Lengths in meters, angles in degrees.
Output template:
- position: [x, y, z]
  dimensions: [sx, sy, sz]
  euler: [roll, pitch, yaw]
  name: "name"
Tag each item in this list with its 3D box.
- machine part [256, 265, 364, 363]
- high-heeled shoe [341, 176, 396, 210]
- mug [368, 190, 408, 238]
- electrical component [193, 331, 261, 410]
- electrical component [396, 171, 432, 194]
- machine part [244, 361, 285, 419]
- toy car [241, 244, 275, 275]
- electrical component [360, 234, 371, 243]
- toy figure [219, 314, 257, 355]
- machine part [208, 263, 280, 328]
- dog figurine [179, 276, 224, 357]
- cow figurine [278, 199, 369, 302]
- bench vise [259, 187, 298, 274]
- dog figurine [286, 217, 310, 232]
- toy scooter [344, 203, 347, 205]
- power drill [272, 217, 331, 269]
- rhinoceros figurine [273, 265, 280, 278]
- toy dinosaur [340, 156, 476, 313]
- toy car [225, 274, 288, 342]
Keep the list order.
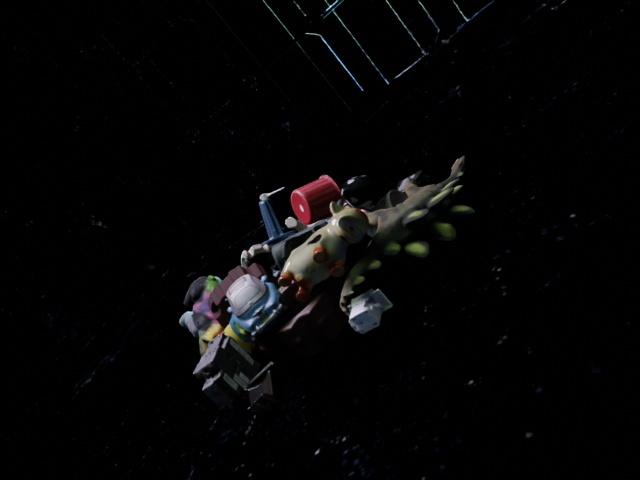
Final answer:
- position: [-0.023, 0.141, 1.064]
  dimensions: [0.201, 0.087, 0.201]
  euler: [-24, 22, 47]
  name: "machine part"
- position: [0.065, -0.103, 1.228]
  dimensions: [0.145, 0.086, 0.249]
  euler: [-13, 1, -28]
  name: "high-heeled shoe"
- position: [0.145, -0.042, 1.185]
  dimensions: [0.107, 0.081, 0.109]
  euler: [-41, 16, 41]
  name: "mug"
- position: [-0.184, 0.263, 1.060]
  dimensions: [0.058, 0.115, 0.134]
  euler: [-38, 14, 20]
  name: "electrical component"
- position: [0.224, -0.127, 1.271]
  dimensions: [0.075, 0.047, 0.119]
  euler: [-23, 25, 47]
  name: "electrical component"
- position: [-0.102, 0.272, 0.986]
  dimensions: [0.084, 0.039, 0.139]
  euler: [-35, 14, 3]
  name: "machine part"
- position: [-0.149, 0.095, 1.317]
  dimensions: [0.073, 0.201, 0.056]
  euler: [-17, 37, -22]
  name: "toy car"
- position: [0.118, -0.039, 1.285]
  dimensions: [0.102, 0.045, 0.078]
  euler: [-41, 17, 3]
  name: "electrical component"
- position: [-0.166, 0.203, 1.168]
  dimensions: [0.180, 0.082, 0.089]
  euler: [-50, 55, 21]
  name: "toy figure"
- position: [-0.169, 0.142, 1.258]
  dimensions: [0.179, 0.179, 0.056]
  euler: [-42, 42, -1]
  name: "machine part"
- position: [-0.271, 0.201, 1.365]
  dimensions: [0.219, 0.108, 0.191]
  euler: [22, 98, 59]
  name: "dog figurine"
- position: [0.015, 0.011, 0.970]
  dimensions: [0.195, 0.085, 0.127]
  euler: [-41, 24, 32]
  name: "cow figurine"
- position: [-0.114, -0.013, 1.441]
  dimensions: [0.129, 0.240, 0.223]
  euler: [-22, -2, 14]
  name: "bench vise"
- position: [0.007, -0.011, 1.372]
  dimensions: [0.121, 0.172, 0.190]
  euler: [-25, -9, 7]
  name: "dog figurine"
- position: [0.064, -0.084, 1.485]
  dimensions: [0.184, 0.075, 0.135]
  euler: [-44, 15, 3]
  name: "toy scooter"
- position: [-0.002, -0.004, 1.171]
  dimensions: [0.232, 0.086, 0.207]
  euler: [-25, 10, 5]
  name: "power drill"
- position: [-0.152, 0.112, 1.490]
  dimensions: [0.112, 0.073, 0.190]
  euler: [-26, 17, 14]
  name: "rhinoceros figurine"
- position: [0.162, -0.023, 1.010]
  dimensions: [0.471, 0.105, 0.199]
  euler: [-45, 16, -26]
  name: "toy dinosaur"
- position: [-0.131, 0.120, 1.030]
  dimensions: [0.109, 0.103, 0.162]
  euler: [-44, 14, -4]
  name: "toy car"
